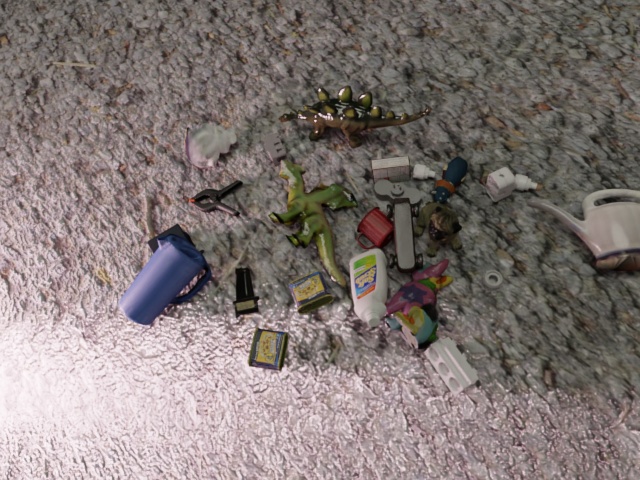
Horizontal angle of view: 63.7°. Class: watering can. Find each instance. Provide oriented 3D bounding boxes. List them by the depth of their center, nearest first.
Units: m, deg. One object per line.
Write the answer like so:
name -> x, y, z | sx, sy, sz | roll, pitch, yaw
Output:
watering can -> 0.721, -0.026, 1.314 | 0.347, 0.102, 0.229 | -3, 64, 7

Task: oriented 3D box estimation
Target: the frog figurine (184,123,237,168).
frog figurine -> -0.345, -0.302, 1.638 | 0.159, 0.123, 0.137 | -5, 96, -2

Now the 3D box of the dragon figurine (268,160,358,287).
dragon figurine -> 0.004, -0.074, 1.475 | 0.245, 0.120, 0.414 | -39, 72, -19
